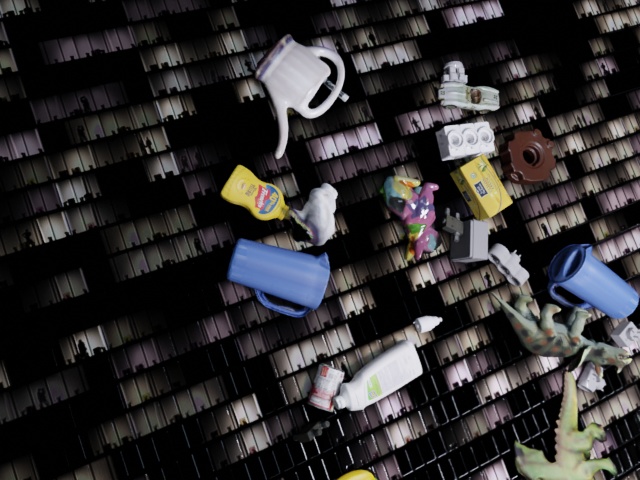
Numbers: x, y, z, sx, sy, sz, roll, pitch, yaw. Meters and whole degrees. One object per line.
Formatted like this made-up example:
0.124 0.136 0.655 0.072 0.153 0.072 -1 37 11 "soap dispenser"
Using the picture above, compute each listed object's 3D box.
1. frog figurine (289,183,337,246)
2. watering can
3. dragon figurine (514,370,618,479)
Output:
0.004 -0.068 1.344 0.162 0.123 0.135 -40 126 -26 "frog figurine"
-0.081 -0.404 1.384 0.224 0.103 0.351 37 75 -5 "watering can"
0.650 0.582 1.412 0.243 0.120 0.418 -6 66 -10 "dragon figurine"
